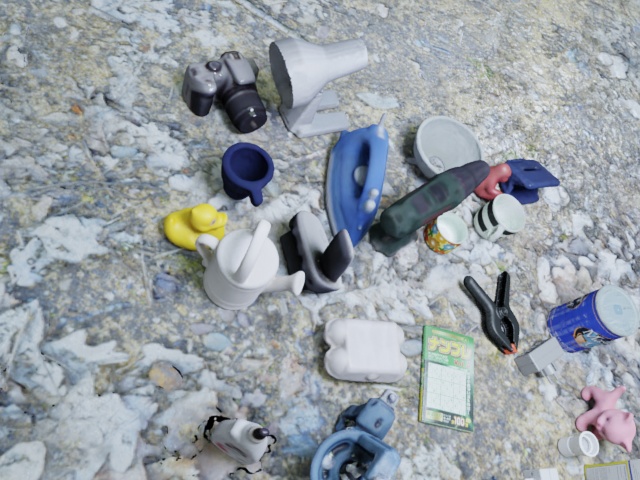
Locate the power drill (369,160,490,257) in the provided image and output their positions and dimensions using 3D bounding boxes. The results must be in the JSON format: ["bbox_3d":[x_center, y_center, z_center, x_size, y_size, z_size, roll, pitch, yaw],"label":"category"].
[{"bbox_3d":[0.185,-0.054,1.055,0.230,0.208,0.075,-30,80,-31],"label":"power drill"}]

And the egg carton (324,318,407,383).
[{"bbox_3d":[0.077,0.189,0.977,0.151,0.069,0.107,6,64,-21],"label":"egg carton"}]

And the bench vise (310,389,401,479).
[{"bbox_3d":[0.060,0.299,0.829,0.122,0.219,0.207,23,60,-12],"label":"bench vise"}]

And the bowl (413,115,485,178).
[{"bbox_3d":[0.264,-0.178,1.226,0.168,0.074,0.167,10,63,-19],"label":"bowl"}]

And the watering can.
[{"bbox_3d":[-0.108,0.035,0.896,0.173,0.193,0.101,8,64,-20],"label":"watering can"}]

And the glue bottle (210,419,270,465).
[{"bbox_3d":[-0.101,0.277,0.798,0.078,0.173,0.037,33,58,-6],"label":"glue bottle"}]

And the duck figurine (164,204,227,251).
[{"bbox_3d":[-0.203,-0.031,0.950,0.105,0.086,0.077,4,65,-21],"label":"duck figurine"}]

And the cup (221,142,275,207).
[{"bbox_3d":[-0.131,-0.099,1.008,0.092,0.094,0.117,-11,71,-27],"label":"cup"}]

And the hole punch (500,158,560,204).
[{"bbox_3d":[0.462,-0.141,1.285,0.109,0.091,0.101,-8,70,-26],"label":"hole punch"}]

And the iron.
[{"bbox_3d":[0.086,-0.110,1.079,0.119,0.141,0.258,15,62,-16],"label":"iron"}]

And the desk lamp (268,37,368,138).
[{"bbox_3d":[-0.010,-0.295,1.081,0.204,0.213,0.118,-16,73,-28],"label":"desk lamp"}]

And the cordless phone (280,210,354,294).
[{"bbox_3d":[0.009,0.003,0.966,0.094,0.184,0.147,-11,71,-27],"label":"cordless phone"}]

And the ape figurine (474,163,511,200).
[{"bbox_3d":[0.379,-0.133,1.244,0.076,0.092,0.078,24,59,-11],"label":"ape figurine"}]

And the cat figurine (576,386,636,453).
[{"bbox_3d":[0.554,0.335,1.085,0.067,0.117,0.128,30,58,-7],"label":"cat figurine"}]

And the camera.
[{"bbox_3d":[-0.165,-0.273,1.071,0.143,0.100,0.137,-20,76,-29],"label":"camera"}]
